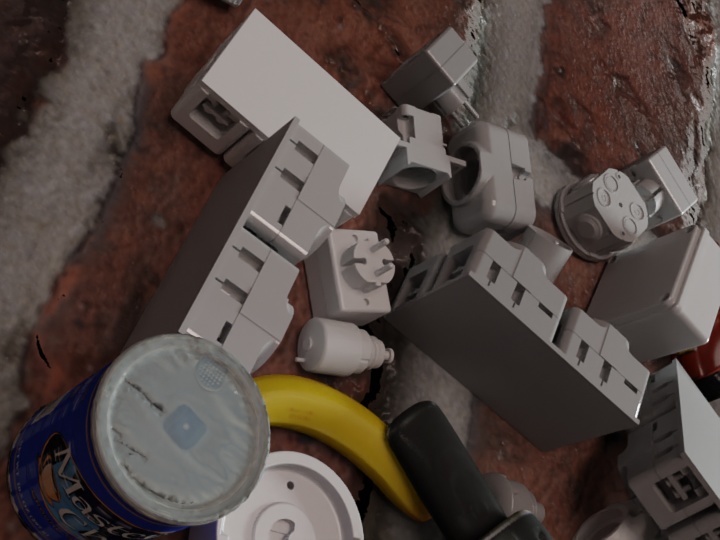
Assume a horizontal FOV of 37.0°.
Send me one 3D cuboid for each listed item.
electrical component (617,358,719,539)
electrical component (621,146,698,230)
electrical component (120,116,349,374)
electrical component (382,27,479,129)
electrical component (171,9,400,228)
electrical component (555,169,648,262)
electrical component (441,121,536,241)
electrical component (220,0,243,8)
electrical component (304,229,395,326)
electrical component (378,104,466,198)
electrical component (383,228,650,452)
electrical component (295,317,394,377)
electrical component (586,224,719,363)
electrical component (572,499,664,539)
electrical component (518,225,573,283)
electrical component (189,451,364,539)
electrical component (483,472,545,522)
[{"bbox_3d":[0.273,0.165,0.906,0.105,0.060,0.186,53,22,-6],"label":"electrical component"},{"bbox_3d":[0.286,-0.074,1.070,0.077,0.047,0.065,-34,93,-41],"label":"electrical component"},{"bbox_3d":[-0.082,0.000,0.723,0.060,0.105,0.186,37,53,-19],"label":"electrical component"},{"bbox_3d":[0.072,-0.156,0.932,0.076,0.066,0.047,49,50,-10],"label":"electrical component"},{"bbox_3d":[-0.057,-0.107,0.817,0.150,0.062,0.089,40,52,-17],"label":"electrical component"},{"bbox_3d":[0.227,-0.052,1.013,0.080,0.051,0.080,15,63,-32],"label":"electrical component"},{"bbox_3d":[0.110,-0.077,0.934,0.059,0.054,0.095,12,64,-33],"label":"electrical component"},{"bbox_3d":[-0.116,-0.238,0.841,0.081,0.043,0.043,20,60,-29],"label":"electrical component"},{"bbox_3d":[0.000,0.000,0.803,0.047,0.077,0.065,3,69,-36],"label":"electrical component"},{"bbox_3d":[0.044,-0.101,0.904,0.081,0.042,0.063,14,60,-33],"label":"electrical component"},{"bbox_3d":[0.127,0.057,0.855,0.186,0.105,0.060,41,52,-16],"label":"electrical component"},{"bbox_3d":[-0.010,0.059,0.795,0.078,0.040,0.040,11,64,-33],"label":"electrical component"},{"bbox_3d":[0.268,0.025,0.973,0.056,0.109,0.108,45,51,-16],"label":"electrical component"},{"bbox_3d":[0.212,0.231,0.880,0.055,0.050,0.089,54,49,-5],"label":"electrical component"},{"bbox_3d":[0.141,0.007,0.914,0.043,0.081,0.043,28,13,-7],"label":"electrical component"},{"bbox_3d":[-0.059,0.176,0.694,0.108,0.060,0.108,16,62,-32],"label":"electrical component"},{"bbox_3d":[0.117,0.185,0.834,0.062,0.048,0.048,20,60,-37],"label":"electrical component"}]
